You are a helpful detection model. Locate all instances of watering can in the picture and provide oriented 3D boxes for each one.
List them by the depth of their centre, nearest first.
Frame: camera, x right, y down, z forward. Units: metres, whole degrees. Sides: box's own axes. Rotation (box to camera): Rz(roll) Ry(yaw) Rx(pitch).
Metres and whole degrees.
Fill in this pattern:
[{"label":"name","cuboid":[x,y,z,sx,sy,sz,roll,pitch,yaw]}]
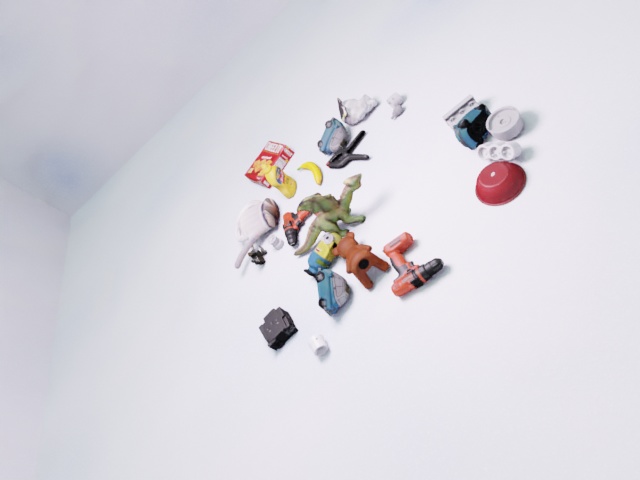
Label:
[{"label":"watering can","cuboid":[-0.277,-0.049,2.197,0.222,0.102,0.356,-27,44,25]}]

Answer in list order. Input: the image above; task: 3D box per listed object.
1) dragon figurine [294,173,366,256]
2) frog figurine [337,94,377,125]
[{"label":"dragon figurine","cuboid":[0.006,-0.094,1.870,0.407,0.239,0.125,-37,46,13]},{"label":"frog figurine","cuboid":[0.165,-0.564,2.214,0.160,0.120,0.140,-12,32,-10]}]
